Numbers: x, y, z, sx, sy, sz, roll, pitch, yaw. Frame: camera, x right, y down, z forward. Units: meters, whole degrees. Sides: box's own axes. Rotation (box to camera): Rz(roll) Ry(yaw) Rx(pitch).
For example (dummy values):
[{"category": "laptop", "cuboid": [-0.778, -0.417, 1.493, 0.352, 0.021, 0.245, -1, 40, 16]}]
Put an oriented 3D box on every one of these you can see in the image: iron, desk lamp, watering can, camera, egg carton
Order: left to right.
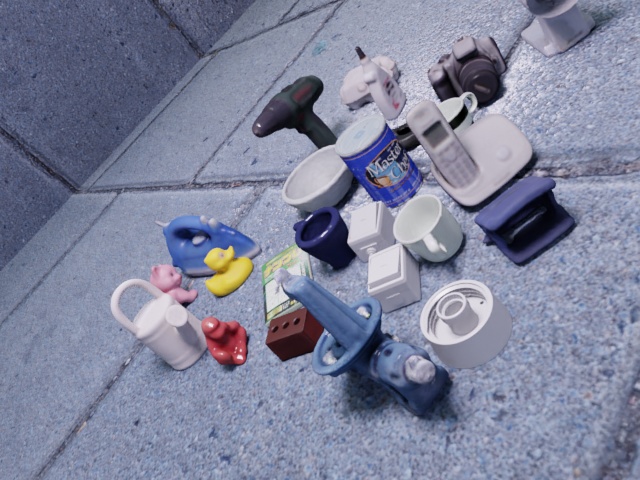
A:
[{"category": "watering can", "cuboid": [-0.297, 0.147, 1.063, 0.172, 0.195, 0.101, -24, 35, 27]}, {"category": "iron", "cuboid": [-0.254, -0.008, 1.264, 0.257, 0.142, 0.119, -9, 44, 43]}, {"category": "egg carton", "cuboid": [0.118, -0.383, 1.393, 0.150, 0.070, 0.107, -19, 37, 33]}, {"category": "camera", "cuboid": [0.281, -0.318, 1.097, 0.143, 0.101, 0.137, -27, 34, 23]}, {"category": "desk lamp", "cuboid": [0.395, -0.438, 1.009, 0.118, 0.214, 0.203, -33, 32, 13]}]

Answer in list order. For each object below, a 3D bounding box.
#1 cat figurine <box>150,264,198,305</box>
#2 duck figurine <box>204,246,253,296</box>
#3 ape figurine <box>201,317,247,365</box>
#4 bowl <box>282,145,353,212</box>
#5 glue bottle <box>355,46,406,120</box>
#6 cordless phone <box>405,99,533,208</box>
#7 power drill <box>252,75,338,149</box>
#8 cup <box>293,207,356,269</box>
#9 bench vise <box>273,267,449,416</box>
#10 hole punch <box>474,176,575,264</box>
[{"category": "cat figurine", "cuboid": [-0.329, 0.108, 1.224, 0.067, 0.118, 0.128, -23, 35, 28]}, {"category": "duck figurine", "cuboid": [-0.201, 0.057, 1.176, 0.104, 0.086, 0.077, -41, 31, 2]}, {"category": "ape figurine", "cuboid": [-0.170, 0.169, 0.994, 0.075, 0.092, 0.078, 5, 54, 51]}, {"category": "bowl", "cuboid": [0.008, -0.113, 1.169, 0.167, 0.075, 0.167, -28, 33, 21]}, {"category": "glue bottle", "cuboid": [0.124, -0.346, 1.237, 0.037, 0.173, 0.078, -11, 42, 40]}, {"category": "cordless phone", "cuboid": [0.223, -0.155, 0.872, 0.147, 0.185, 0.094, -41, 31, 1]}, {"category": "power drill", "cuboid": [-0.032, -0.241, 1.244, 0.075, 0.209, 0.230, -10, 43, 42]}, {"category": "cup", "cuboid": [0.009, 0.004, 0.999, 0.117, 0.095, 0.092, 7, 55, 52]}, {"category": "bench vise", "cuboid": [0.050, 0.107, 0.699, 0.206, 0.220, 0.121, -8, 44, 43]}, {"category": "hole punch", "cuboid": [0.263, -0.039, 0.772, 0.108, 0.091, 0.101, -38, 31, 6]}]
